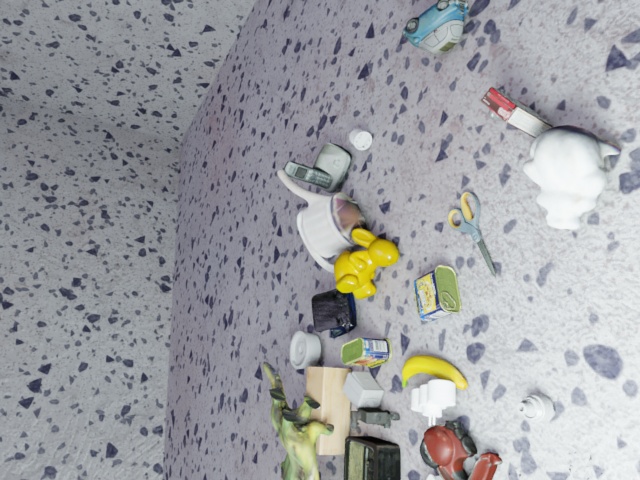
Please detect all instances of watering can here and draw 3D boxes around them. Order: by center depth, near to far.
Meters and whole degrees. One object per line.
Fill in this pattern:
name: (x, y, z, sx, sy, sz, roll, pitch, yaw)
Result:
watering can: (0.004, -0.073, 1.458, 0.221, 0.105, 0.348, -25, 90, 45)

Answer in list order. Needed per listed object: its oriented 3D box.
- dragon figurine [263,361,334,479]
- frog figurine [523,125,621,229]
dragon figurine: (-0.079, 0.507, 1.298, 0.415, 0.122, 0.240, 35, 117, 60)
frog figurine: (0.401, -0.104, 0.855, 0.139, 0.121, 0.159, 27, 92, 41)
